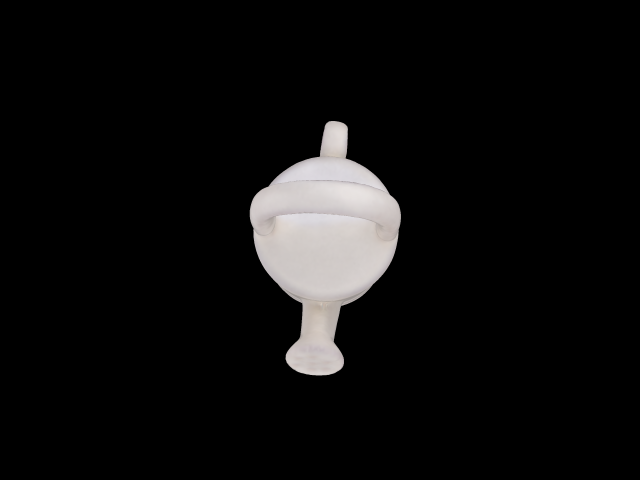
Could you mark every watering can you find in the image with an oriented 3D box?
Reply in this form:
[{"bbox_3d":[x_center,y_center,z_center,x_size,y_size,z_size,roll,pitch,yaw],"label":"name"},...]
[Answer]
[{"bbox_3d":[0.006,0.001,0.400,0.101,0.194,0.173,-17,81,-2],"label":"watering can"}]
